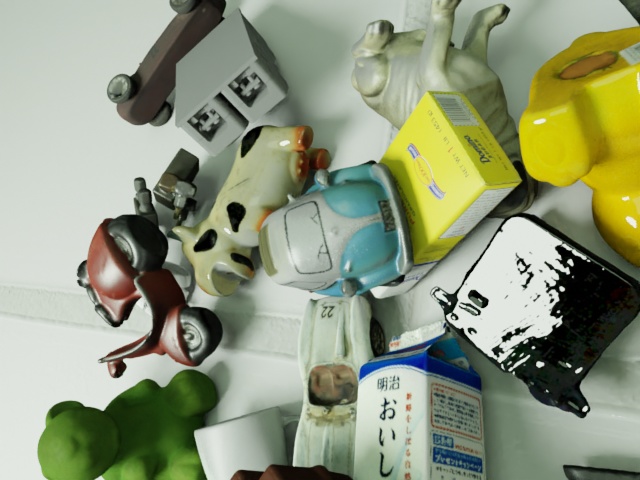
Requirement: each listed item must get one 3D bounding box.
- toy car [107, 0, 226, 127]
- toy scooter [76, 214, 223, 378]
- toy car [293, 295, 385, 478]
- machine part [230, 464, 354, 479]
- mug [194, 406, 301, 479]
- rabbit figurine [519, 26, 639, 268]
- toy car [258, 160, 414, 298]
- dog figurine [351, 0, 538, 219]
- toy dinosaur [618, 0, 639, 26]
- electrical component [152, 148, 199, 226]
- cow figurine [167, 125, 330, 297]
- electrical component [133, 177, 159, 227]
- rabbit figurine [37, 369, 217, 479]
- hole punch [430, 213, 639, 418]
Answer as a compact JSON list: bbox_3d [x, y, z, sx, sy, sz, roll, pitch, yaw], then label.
[{"bbox_3d":[-0.195,-0.237,0.693,0.053,0.089,0.202,38,96,27],"label":"toy car"},{"bbox_3d":[-0.199,0.071,0.569,0.135,0.075,0.184,-38,84,16],"label":"toy scooter"},{"bbox_3d":[0.017,0.146,0.481,0.074,0.056,0.202,-10,64,25],"label":"toy car"},{"bbox_3d":[-0.026,0.269,0.343,0.201,0.087,0.201,-60,32,7],"label":"machine part"},{"bbox_3d":[-0.054,0.216,0.503,0.110,0.081,0.107,-10,76,-14],"label":"mug"},{"bbox_3d":[0.219,-0.058,0.399,0.122,0.173,0.162,-26,21,18],"label":"rabbit figurine"},{"bbox_3d":[-0.001,-0.001,0.462,0.162,0.103,0.109,-21,78,60],"label":"toy car"},{"bbox_3d":[0.107,-0.105,0.501,0.172,0.121,0.190,-10,87,59],"label":"dog figurine"},{"bbox_3d":[0.359,-0.092,0.349,0.405,0.131,0.192,20,85,37],"label":"toy dinosaur"},{"bbox_3d":[-0.161,-0.059,0.624,0.045,0.102,0.078,32,70,-6],"label":"electrical component"},{"bbox_3d":[-0.082,-0.032,0.577,0.127,0.085,0.195,16,80,33],"label":"cow figurine"},{"bbox_3d":[-0.214,-0.026,0.662,0.063,0.021,0.093,-133,38,-52],"label":"electrical component"},{"bbox_3d":[-0.203,0.188,0.527,0.159,0.170,0.121,-9,71,25],"label":"rabbit figurine"},{"bbox_3d":[0.176,0.047,0.424,0.142,0.092,0.115,39,114,21],"label":"hole punch"}]
